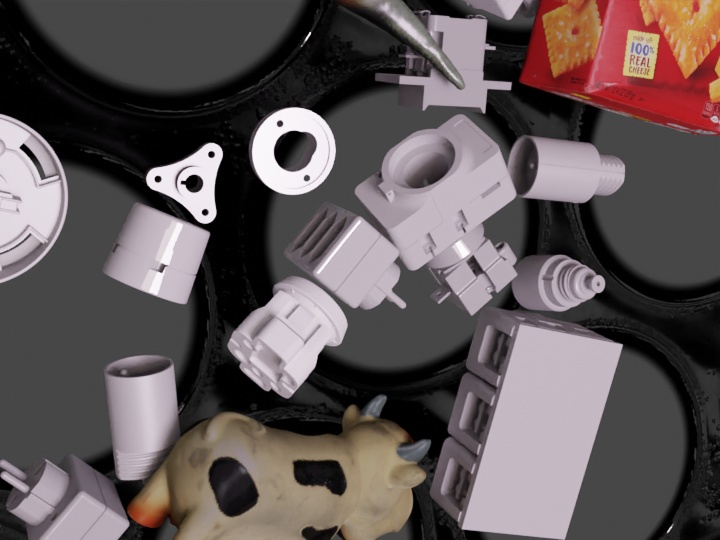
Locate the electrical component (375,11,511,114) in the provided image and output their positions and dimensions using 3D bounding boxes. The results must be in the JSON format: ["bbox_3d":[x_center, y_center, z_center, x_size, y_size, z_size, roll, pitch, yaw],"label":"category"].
[{"bbox_3d":[0.056,-0.137,0.710,0.081,0.042,0.063,-1,102,-22],"label":"electrical component"}]

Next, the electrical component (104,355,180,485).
[{"bbox_3d":[-0.137,0.099,0.687,0.043,0.043,0.081,-8,106,-20],"label":"electrical component"}]

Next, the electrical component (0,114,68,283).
[{"bbox_3d":[-0.218,-0.042,0.611,0.099,0.064,0.099,-5,104,-21],"label":"electrical component"}]

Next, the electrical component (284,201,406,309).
[{"bbox_3d":[0.000,0.000,0.706,0.077,0.066,0.047,40,86,-24],"label":"electrical component"}]

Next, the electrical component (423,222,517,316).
[{"bbox_3d":[0.071,-0.007,0.745,0.066,0.048,0.055,-41,121,-8],"label":"electrical component"}]

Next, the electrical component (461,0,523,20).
[{"bbox_3d":[0.076,-0.193,0.692,0.047,0.083,0.076,-58,152,-1],"label":"electrical component"}]

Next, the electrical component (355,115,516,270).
[{"bbox_3d":[0.049,-0.054,0.707,0.089,0.050,0.055,-36,139,-4],"label":"electrical component"}]

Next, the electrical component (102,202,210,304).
[{"bbox_3d":[-0.124,-0.011,0.662,0.055,0.055,0.047,23,90,-25],"label":"electrical component"}]

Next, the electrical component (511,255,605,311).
[{"bbox_3d":[0.142,0.009,0.762,0.040,0.078,0.040,0,90,-30],"label":"electrical component"}]

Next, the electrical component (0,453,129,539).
[{"bbox_3d":[-0.191,0.142,0.664,0.077,0.066,0.047,42,85,-24],"label":"electrical component"}]

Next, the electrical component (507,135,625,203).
[{"bbox_3d":[0.150,-0.070,0.762,0.081,0.043,0.043,4,101,-22],"label":"electrical component"}]

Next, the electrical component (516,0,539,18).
[{"bbox_3d":[0.127,-0.201,0.727,0.061,0.035,0.035,-45,114,-8],"label":"electrical component"}]

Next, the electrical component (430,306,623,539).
[{"bbox_3d":[0.117,0.109,0.781,0.089,0.062,0.150,12,98,-24],"label":"electrical component"}]

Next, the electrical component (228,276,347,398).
[{"bbox_3d":[-0.045,0.041,0.697,0.058,0.078,0.057,40,66,3],"label":"electrical component"}]
